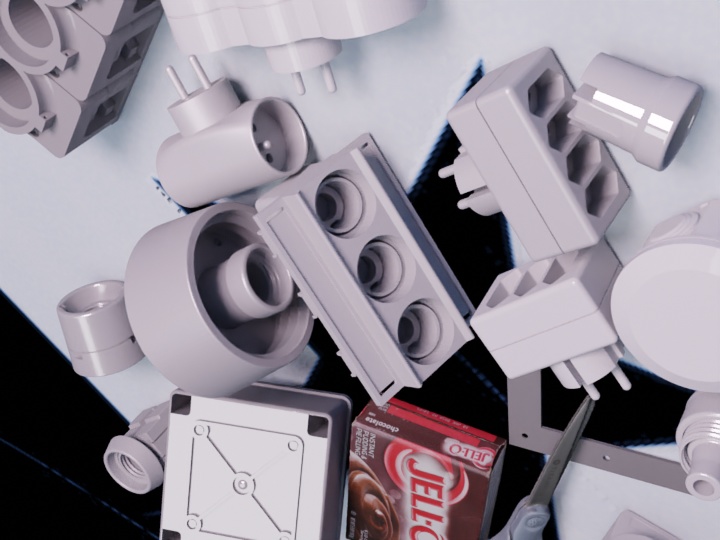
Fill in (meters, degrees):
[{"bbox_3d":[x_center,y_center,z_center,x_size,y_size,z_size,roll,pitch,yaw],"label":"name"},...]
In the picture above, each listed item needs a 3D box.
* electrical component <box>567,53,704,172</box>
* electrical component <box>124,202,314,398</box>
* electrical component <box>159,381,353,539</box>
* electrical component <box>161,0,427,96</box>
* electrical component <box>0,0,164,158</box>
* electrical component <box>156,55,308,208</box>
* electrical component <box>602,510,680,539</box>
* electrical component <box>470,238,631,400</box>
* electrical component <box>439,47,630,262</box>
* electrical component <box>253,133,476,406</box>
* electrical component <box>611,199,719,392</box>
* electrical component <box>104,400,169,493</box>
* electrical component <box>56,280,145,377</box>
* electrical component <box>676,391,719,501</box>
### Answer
[{"bbox_3d":[0.119,-0.070,0.467,0.046,0.040,0.040,29,134,20],"label":"electrical component"},{"bbox_3d":[-0.072,0.013,0.613,0.060,0.108,0.108,-23,108,36],"label":"electrical component"},{"bbox_3d":[-0.066,0.129,0.686,0.109,0.056,0.108,7,98,13],"label":"electrical component"},{"bbox_3d":[-0.031,-0.119,0.519,0.138,0.052,0.073,2,123,33],"label":"electrical component"},{"bbox_3d":[-0.163,-0.143,0.583,0.089,0.061,0.150,40,135,2],"label":"electrical component"},{"bbox_3d":[-0.079,-0.079,0.588,0.077,0.044,0.079,-14,112,39],"label":"electrical component"},{"bbox_3d":[0.150,0.227,0.566,0.105,0.186,0.060,29,134,12],"label":"electrical component"},{"bbox_3d":[0.108,0.033,0.543,0.066,0.047,0.076,-26,106,38],"label":"electrical component"},{"bbox_3d":[0.071,-0.048,0.509,0.076,0.047,0.083,-19,111,43],"label":"electrical component"},{"bbox_3d":[0.000,0.000,0.580,0.121,0.079,0.063,57,155,-16],"label":"electrical component"},{"bbox_3d":[0.160,0.012,0.492,0.080,0.051,0.080,18,131,22],"label":"electrical component"},{"bbox_3d":[-0.154,0.130,0.790,0.066,0.055,0.048,-24,107,43],"label":"electrical component"},{"bbox_3d":[-0.177,0.039,0.737,0.055,0.055,0.047,4,121,31],"label":"electrical component"},{"bbox_3d":[0.177,0.086,0.529,0.043,0.062,0.043,18,131,22],"label":"electrical component"}]
